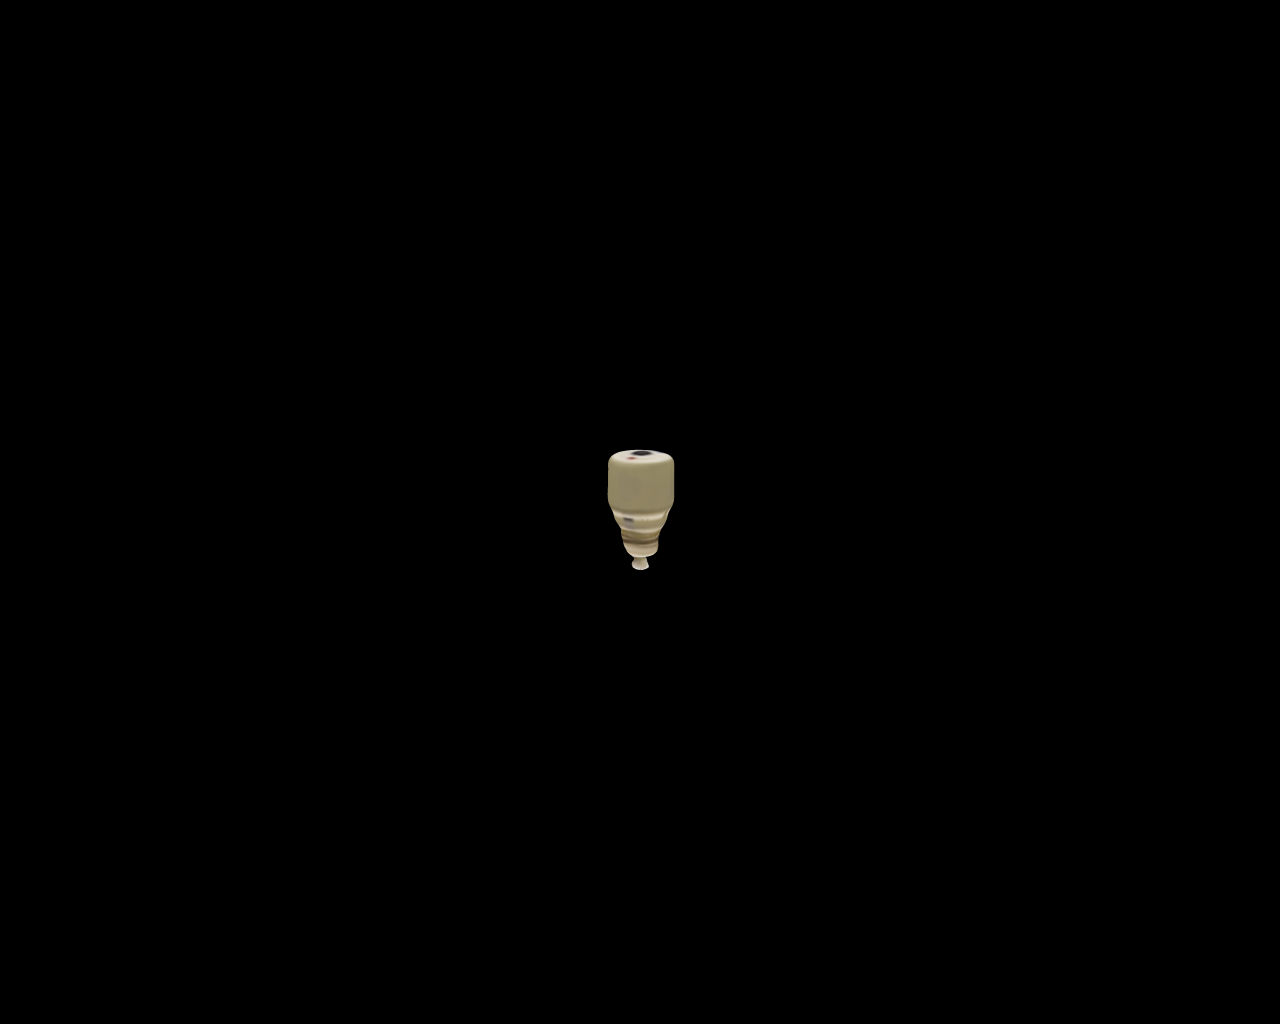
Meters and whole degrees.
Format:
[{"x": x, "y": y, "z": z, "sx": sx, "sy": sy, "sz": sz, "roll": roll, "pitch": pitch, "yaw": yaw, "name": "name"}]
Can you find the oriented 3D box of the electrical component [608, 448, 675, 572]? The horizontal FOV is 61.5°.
[{"x": 0.001, "y": -0.003, "z": 0.650, "sx": 0.040, "sy": 0.078, "sz": 0.040, "roll": 0, "pitch": 16, "yaw": 0, "name": "electrical component"}]
